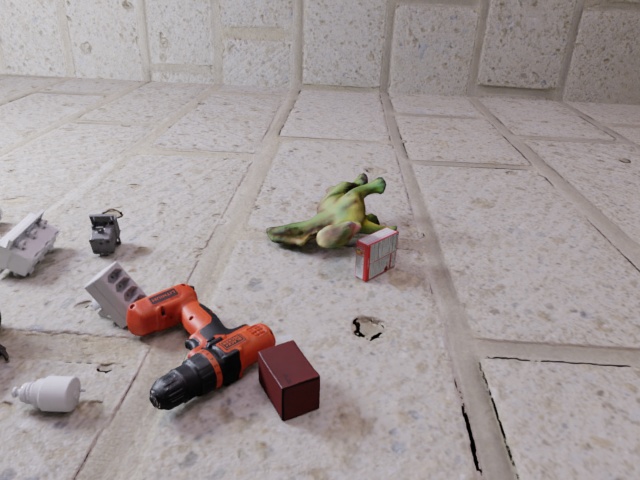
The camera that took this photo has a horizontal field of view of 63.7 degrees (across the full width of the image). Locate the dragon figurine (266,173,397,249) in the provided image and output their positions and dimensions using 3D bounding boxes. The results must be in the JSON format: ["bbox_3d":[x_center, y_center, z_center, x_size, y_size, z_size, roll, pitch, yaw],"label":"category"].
[{"bbox_3d":[0.003,-0.053,1.060,0.244,0.121,0.413,-14,15,-19],"label":"dragon figurine"}]
